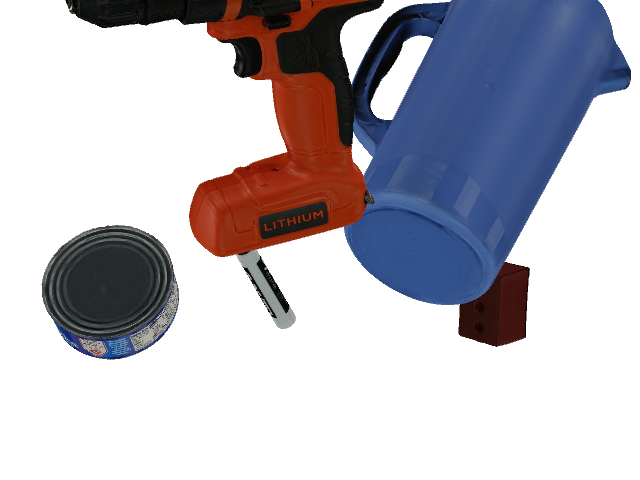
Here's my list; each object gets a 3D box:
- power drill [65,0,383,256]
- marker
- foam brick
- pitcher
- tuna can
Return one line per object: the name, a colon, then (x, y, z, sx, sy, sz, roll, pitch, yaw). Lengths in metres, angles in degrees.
power drill: (-0.039, -0.084, 0.579, 0.184, 0.188, 0.057, -13, 39, -18)
marker: (-0.051, 0.029, 0.894, 0.020, 0.020, 0.121, 0, -44, 29)
foam brick: (0.179, 0.064, 1.106, 0.051, 0.078, 0.053, -14, 20, -42)
pitcher: (0.102, -0.079, 0.762, 0.145, 0.242, 0.149, 46, -36, -22)
tuna can: (-0.137, 0.034, 0.703, 0.086, 0.086, 0.034, 0, -33, 3)
